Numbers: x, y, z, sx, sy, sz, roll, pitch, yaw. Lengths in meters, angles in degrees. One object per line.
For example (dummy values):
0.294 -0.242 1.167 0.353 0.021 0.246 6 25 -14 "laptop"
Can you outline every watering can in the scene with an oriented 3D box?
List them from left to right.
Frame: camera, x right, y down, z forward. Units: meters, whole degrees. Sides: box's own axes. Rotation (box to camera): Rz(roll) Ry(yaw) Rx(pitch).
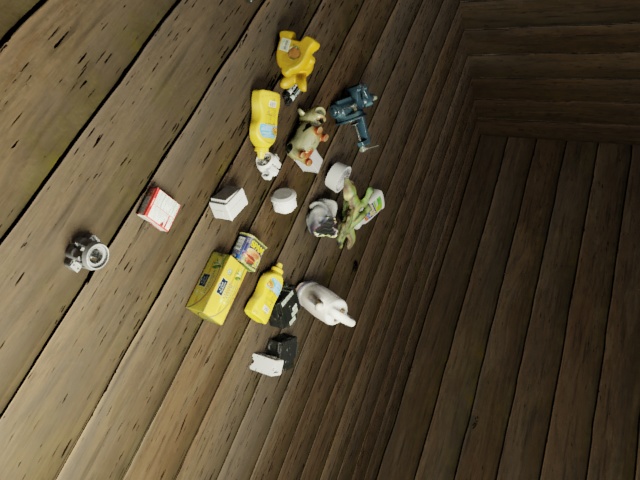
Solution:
0.002 0.214 1.762 0.104 0.226 0.343 -57 148 -4 "watering can"

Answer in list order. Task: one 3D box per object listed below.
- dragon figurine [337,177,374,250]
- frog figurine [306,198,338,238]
0.101 -0.064 1.924 0.248 0.122 0.401 -53 154 -50 "dragon figurine"
0.006 -0.092 1.832 0.135 0.122 0.163 52 17 -44 "frog figurine"
